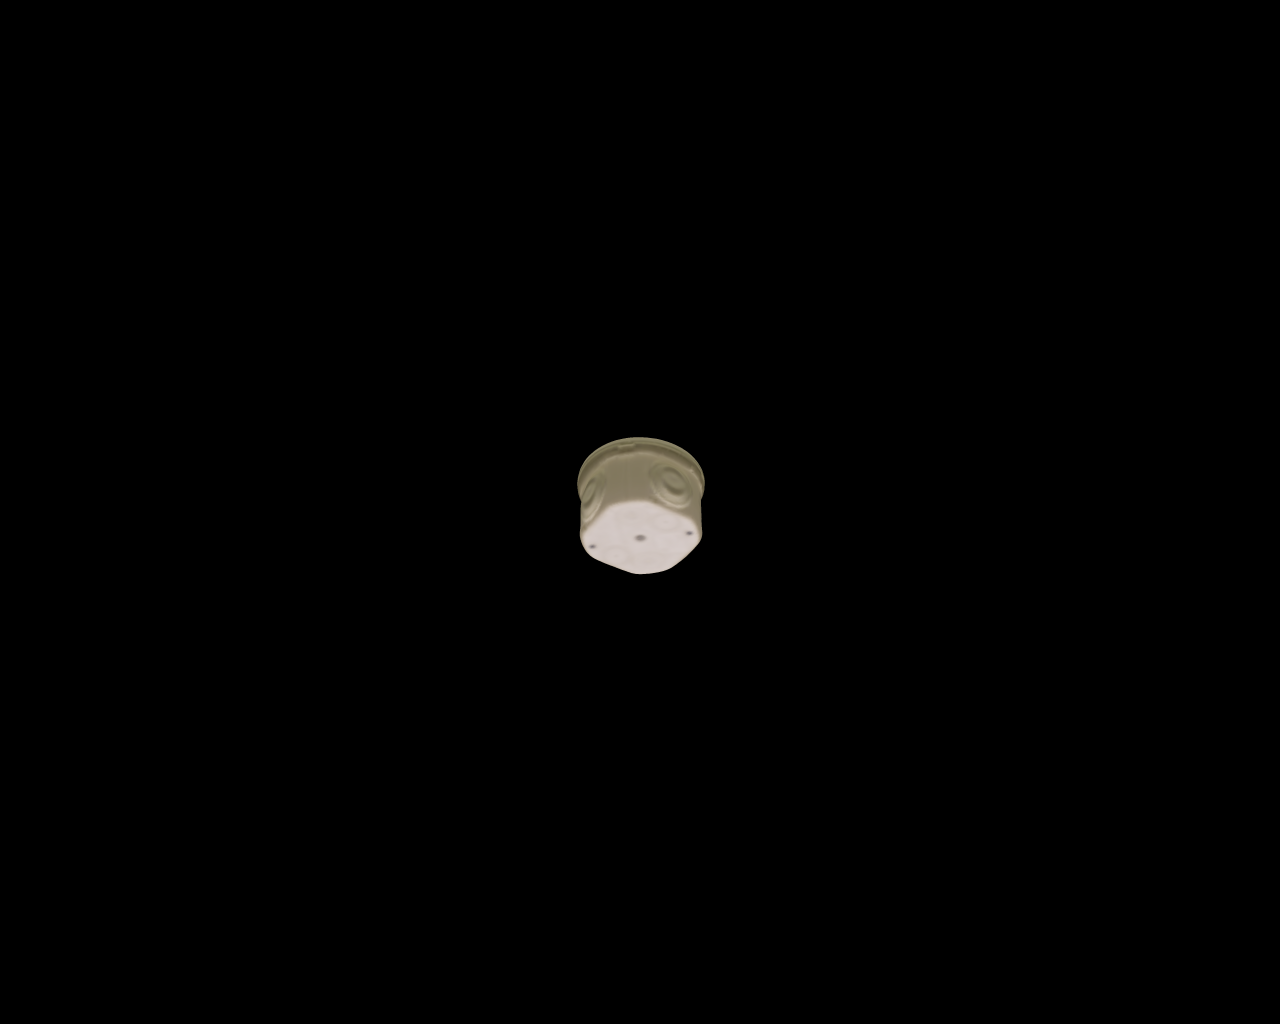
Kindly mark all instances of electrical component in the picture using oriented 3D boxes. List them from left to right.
[{"bbox_3d":[0.001,-0.003,0.650,0.080,0.051,0.080,0,-41,0],"label":"electrical component"}]
